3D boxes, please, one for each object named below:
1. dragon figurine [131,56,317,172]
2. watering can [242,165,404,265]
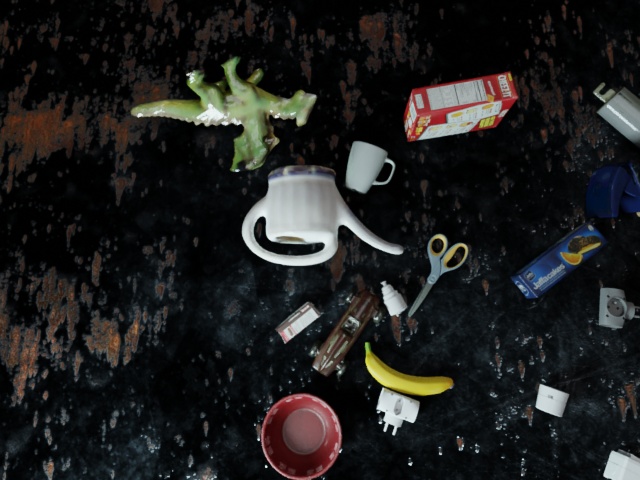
[{"bbox_3d":[-0.206,-0.275,1.196,0.410,0.121,0.244,-23,85,-2],"label":"dragon figurine"},{"bbox_3d":[0.003,-0.057,1.125,0.347,0.103,0.227,-1,76,3],"label":"watering can"}]
